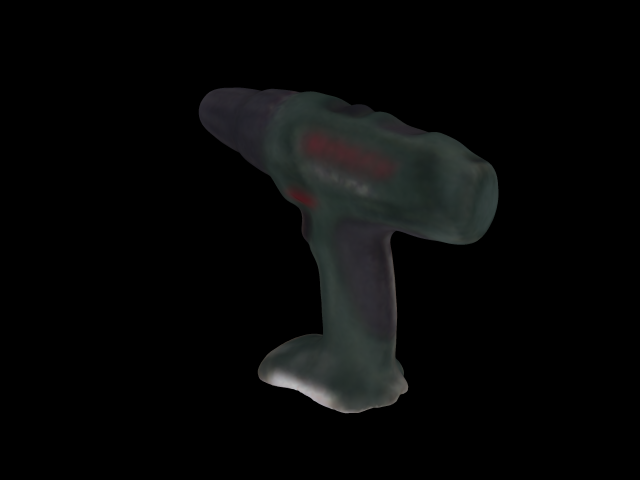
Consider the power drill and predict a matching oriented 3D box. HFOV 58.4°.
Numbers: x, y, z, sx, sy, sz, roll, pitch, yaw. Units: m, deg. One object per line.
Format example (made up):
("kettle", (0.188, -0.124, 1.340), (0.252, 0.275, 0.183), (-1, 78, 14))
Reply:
("power drill", (0.004, 0.001, 0.400), (0.228, 0.208, 0.076), (10, 18, 33))
